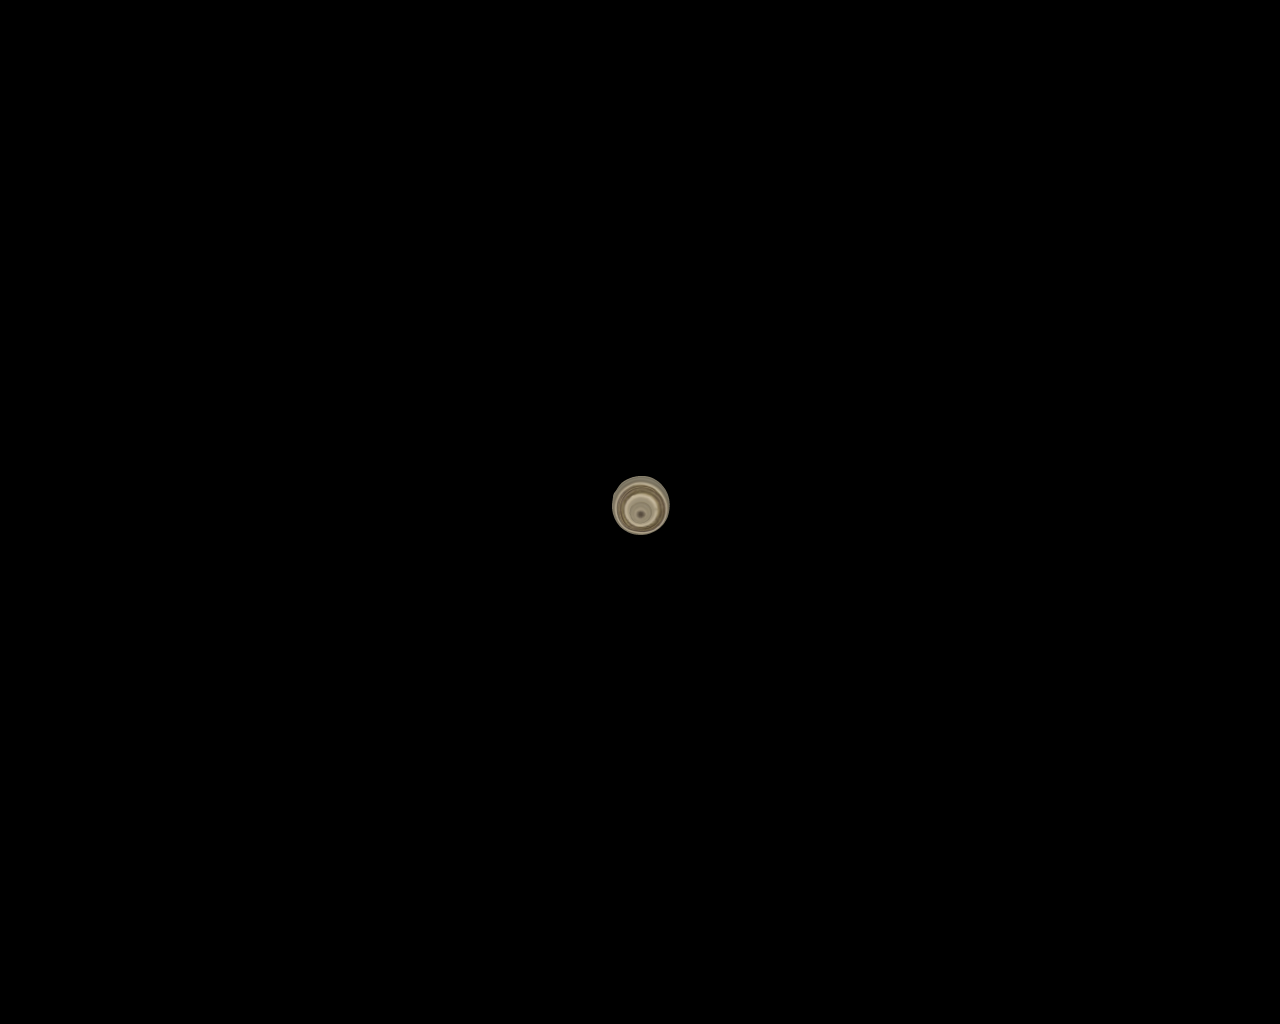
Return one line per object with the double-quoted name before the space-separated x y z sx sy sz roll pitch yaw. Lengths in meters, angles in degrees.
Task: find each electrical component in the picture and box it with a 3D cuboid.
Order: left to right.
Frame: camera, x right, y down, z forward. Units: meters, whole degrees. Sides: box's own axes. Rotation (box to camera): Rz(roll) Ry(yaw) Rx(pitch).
"electrical component" 0.001 -0.003 0.650 0.035 0.035 0.061 0 8 0
